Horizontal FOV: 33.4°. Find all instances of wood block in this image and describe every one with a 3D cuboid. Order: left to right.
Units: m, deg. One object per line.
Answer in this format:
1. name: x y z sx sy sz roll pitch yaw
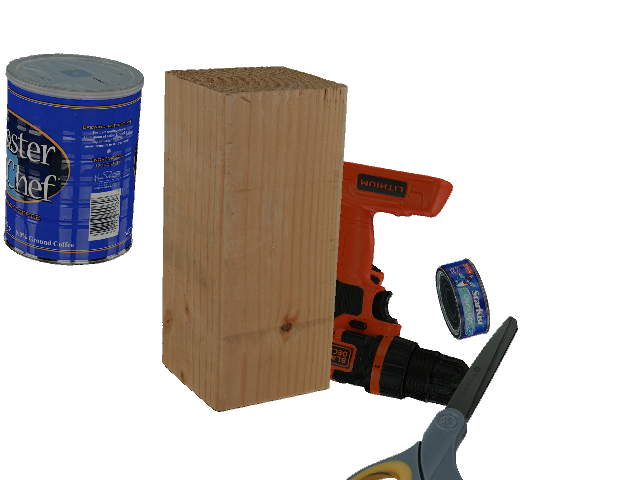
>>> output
1. wood block: -0.047 -0.005 0.704 0.090 0.206 0.090 -7 20 -31

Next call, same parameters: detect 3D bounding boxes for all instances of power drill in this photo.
1. power drill: 0.055 0.035 0.895 0.184 0.187 0.057 13 0 16

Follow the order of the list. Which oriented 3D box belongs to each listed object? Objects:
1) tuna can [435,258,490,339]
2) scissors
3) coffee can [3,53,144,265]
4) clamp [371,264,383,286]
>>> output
1. tuna can: 0.156 0.065 1.177 0.033 0.086 0.086 -14 2 -7
2. scissors: 0.082 0.118 0.594 0.201 0.016 0.096 -37 44 -28
3. coffee can: -0.194 -0.065 0.836 0.102 0.140 0.103 7 23 -3
4. clamp: -0.040 0.018 1.105 0.210 0.036 0.164 23 34 9
